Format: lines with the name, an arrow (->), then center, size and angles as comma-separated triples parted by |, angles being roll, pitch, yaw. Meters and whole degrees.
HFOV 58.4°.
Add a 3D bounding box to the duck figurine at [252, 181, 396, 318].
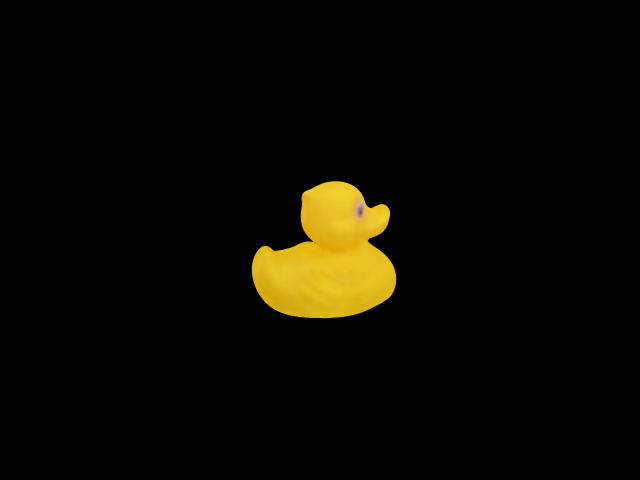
duck figurine -> 0.004, 0.001, 0.400 | 0.105, 0.086, 0.077 | -6, 28, -11
